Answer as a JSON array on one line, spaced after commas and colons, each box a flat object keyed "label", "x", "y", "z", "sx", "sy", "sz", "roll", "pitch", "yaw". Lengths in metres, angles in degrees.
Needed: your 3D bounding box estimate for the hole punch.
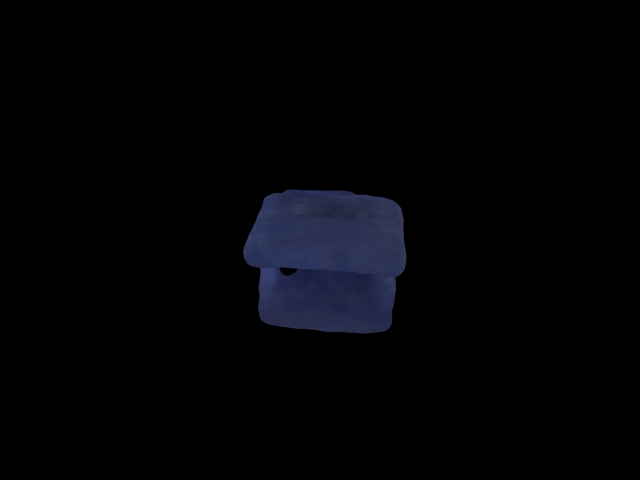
[{"label": "hole punch", "x": 0.004, "y": 0.001, "z": 0.400, "sx": 0.108, "sy": 0.091, "sz": 0.101, "roll": 3, "pitch": 54, "yaw": 3}]
